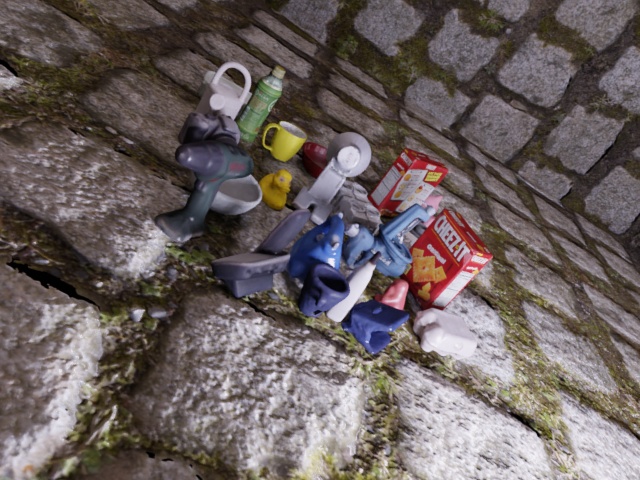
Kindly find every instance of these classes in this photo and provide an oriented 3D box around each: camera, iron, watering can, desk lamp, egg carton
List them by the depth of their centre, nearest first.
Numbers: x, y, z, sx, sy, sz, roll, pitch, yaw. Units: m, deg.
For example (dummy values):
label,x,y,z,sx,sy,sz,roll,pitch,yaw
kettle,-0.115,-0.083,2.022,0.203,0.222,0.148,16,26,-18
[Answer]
label,x,y,z,sx,sy,sz,roll,pitch,yaw
iron,0.012,0.004,1.253,0.119,0.141,0.258,31,27,-10
egg carton,0.287,0.217,1.313,0.151,0.069,0.107,18,32,-31
camera,-0.248,-0.241,1.387,0.144,0.100,0.136,12,35,-38
watering can,-0.247,-0.366,1.483,0.101,0.194,0.172,20,31,-28
desk lamp,0.042,-0.171,1.487,0.118,0.213,0.203,34,27,-4

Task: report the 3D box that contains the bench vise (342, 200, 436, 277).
label,x,y,z,sx,sy,sz,roll,pitch,yaw
bench vise,0.168,-0.007,1.366,0.208,0.219,0.121,5,40,-45

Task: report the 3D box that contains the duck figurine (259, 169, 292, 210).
label,x,y,z,sx,sy,sz,roll,pitch,yaw
duck figurine,-0.103,-0.137,1.405,0.078,0.086,0.104,15,34,-35

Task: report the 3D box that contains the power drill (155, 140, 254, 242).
label,x,y,z,sx,sy,sz,roll,pitch,yaw
power drill,-0.223,-0.099,1.072,0.075,0.208,0.230,41,27,11

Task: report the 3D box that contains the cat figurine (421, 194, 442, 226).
label,x,y,z,sx,sy,sz,roll,pitch,yaw
cat figurine,0.349,-0.092,1.822,0.067,0.117,0.127,17,32,-32

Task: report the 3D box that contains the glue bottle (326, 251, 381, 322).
label,x,y,z,sx,sy,sz,roll,pitch,yaw
glue bottle,0.073,0.086,1.160,0.037,0.173,0.078,31,27,-9

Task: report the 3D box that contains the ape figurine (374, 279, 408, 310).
label,x,y,z,sx,sy,sz,roll,pitch,yaw
ape figurine,0.166,0.125,1.296,0.078,0.092,0.076,-4,47,-52

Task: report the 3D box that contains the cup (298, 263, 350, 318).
label,x,y,z,sx,sy,sz,roll,pitch,yaw
cup,-0.003,0.113,1.115,0.092,0.095,0.118,33,27,-6

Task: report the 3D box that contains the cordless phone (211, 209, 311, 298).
label,x,y,z,sx,sy,sz,roll,pitch,yaw
cordless phone,-0.104,0.009,1.064,0.094,0.185,0.148,45,28,17

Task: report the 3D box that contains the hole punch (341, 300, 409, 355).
label,x,y,z,sx,sy,sz,roll,pitch,yaw
hole punch,0.114,0.164,1.174,0.101,0.091,0.109,44,28,15

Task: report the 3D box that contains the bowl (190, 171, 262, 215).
label,x,y,z,sx,sy,sz,roll,pitch,yaw
bowl,-0.214,-0.107,1.243,0.168,0.074,0.167,28,28,-16
